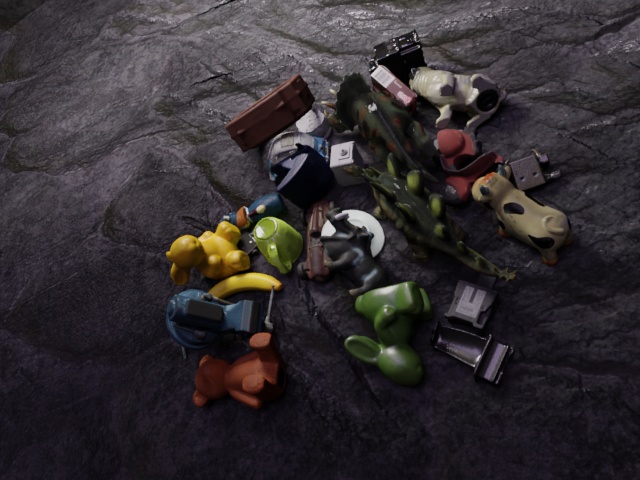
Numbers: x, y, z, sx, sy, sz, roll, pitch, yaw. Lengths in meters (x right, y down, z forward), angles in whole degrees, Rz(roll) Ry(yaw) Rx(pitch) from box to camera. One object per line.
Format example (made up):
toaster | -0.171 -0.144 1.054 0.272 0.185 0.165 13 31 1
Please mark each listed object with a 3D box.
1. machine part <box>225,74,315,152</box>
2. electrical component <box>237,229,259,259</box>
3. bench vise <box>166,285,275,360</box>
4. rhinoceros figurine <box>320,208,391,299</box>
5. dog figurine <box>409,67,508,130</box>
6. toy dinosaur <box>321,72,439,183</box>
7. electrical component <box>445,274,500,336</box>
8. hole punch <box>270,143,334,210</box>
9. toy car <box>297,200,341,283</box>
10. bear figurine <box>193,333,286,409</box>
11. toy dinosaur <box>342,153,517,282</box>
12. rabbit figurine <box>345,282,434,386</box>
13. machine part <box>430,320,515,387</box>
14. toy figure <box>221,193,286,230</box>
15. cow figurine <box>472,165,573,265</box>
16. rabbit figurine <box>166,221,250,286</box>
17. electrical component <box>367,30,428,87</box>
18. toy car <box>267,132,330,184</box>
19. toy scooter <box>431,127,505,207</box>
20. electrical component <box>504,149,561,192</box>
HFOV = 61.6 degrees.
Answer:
machine part | -0.116 -0.306 1.304 0.201 0.087 0.201 -27 19 19
electrical component | -0.163 0.012 1.233 0.094 0.021 0.063 -42 53 -4
bench vise | -0.221 0.166 1.093 0.241 0.223 0.129 -26 64 50
rhinoceros figurine | 0.063 0.027 1.043 0.112 0.073 0.190 -33 80 4
dog figurine | 0.299 -0.336 1.189 0.172 0.121 0.191 2 36 -11
toy dinosaur | 0.124 -0.244 1.113 0.131 0.192 0.405 -48 25 6
electrical component | 0.279 0.103 0.952 0.075 0.047 0.119 22 73 33
hole punch | -0.036 -0.138 1.201 0.116 0.142 0.092 -29 50 24
toy car | -0.002 -0.003 1.149 0.089 0.053 0.202 -13 57 22
bear figurine | -0.168 0.253 1.025 0.196 0.131 0.120 -2 55 18
toy dinosaur | 0.185 -0.043 0.992 0.105 0.198 0.472 -47 51 -3
rabbit figurine | 0.124 0.171 0.943 0.159 0.121 0.170 -11 71 12
machine part | 0.251 0.188 0.915 0.139 0.039 0.084 24 88 34
toy figure | -0.157 -0.060 1.248 0.154 0.064 0.058 -24 62 10
cow figurine | 0.354 -0.052 0.961 0.085 0.127 0.195 -43 55 -8
rabbit figurine | -0.263 0.028 1.166 0.162 0.173 0.122 -21 76 22
electrical component | 0.183 -0.413 1.270 0.134 0.114 0.058 -20 50 15
toy car | -0.062 -0.204 1.267 0.162 0.102 0.109 -11 58 22
toy scooter | 0.295 -0.162 1.077 0.135 0.075 0.184 -26 53 30
electrical component | 0.402 -0.133 1.042 0.102 0.045 0.078 -25 81 13
